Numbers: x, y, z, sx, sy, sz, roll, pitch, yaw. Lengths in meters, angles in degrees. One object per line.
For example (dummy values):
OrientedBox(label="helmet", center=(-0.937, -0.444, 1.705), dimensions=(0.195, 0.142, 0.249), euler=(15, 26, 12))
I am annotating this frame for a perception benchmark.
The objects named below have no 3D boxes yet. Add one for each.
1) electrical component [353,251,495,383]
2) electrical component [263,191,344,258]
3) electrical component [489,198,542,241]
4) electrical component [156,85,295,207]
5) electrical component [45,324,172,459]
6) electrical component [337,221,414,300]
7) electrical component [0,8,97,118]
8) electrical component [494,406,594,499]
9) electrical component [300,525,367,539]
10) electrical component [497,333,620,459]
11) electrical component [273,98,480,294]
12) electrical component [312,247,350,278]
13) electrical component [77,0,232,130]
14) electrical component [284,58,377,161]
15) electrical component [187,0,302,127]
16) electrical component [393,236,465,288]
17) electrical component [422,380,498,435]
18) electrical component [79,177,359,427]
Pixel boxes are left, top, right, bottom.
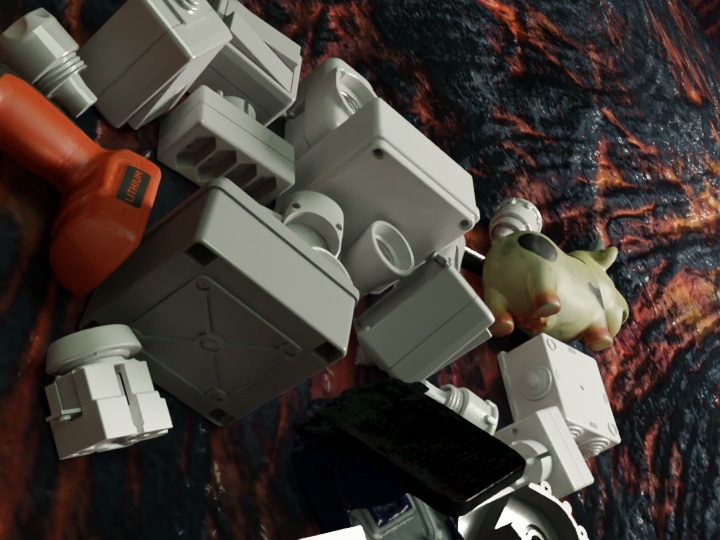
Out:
OrientedBox(label="electrical component", center=(0.040, 0.042, 0.752), dimensions=(0.061, 0.096, 0.061), euler=(50, 1, -9))
OrientedBox(label="electrical component", center=(-0.056, -0.018, 0.712), dimensions=(0.079, 0.044, 0.077), euler=(26, 51, -12))
OrientedBox(label="electrical component", center=(0.142, -0.036, 1.016), dimensions=(0.048, 0.048, 0.062), euler=(51, 37, -8))
OrientedBox(label="electrical component", center=(-0.090, -0.093, 0.737), dimensions=(0.083, 0.047, 0.075), euler=(32, 38, -34))
OrientedBox(label="electrical component", center=(-0.129, 0.060, 0.538), dimensions=(0.066, 0.048, 0.055), euler=(-1, 69, -55))
OrientedBox(label="electrical component", center=(0.000, 0.000, 0.756), dimensions=(0.044, 0.065, 0.044), euler=(34, 37, -31))
OrientedBox(label="electrical component", center=(-0.183, -0.119, 0.636), dimensions=(0.062, 0.043, 0.043), euler=(50, 31, -13))
OrientedBox(label="electrical component", center=(0.130, 0.146, 0.818), dimensions=(0.077, 0.047, 0.065), euler=(-2, 62, -55))
OrientedBox(label="electrical component", center=(-0.050, 0.184, 0.511), dimensions=(0.150, 0.062, 0.089), euler=(5, 57, -53))
OrientedBox(label="electrical component", center=(0.169, 0.109, 0.908), dimensions=(0.100, 0.048, 0.099), euler=(26, 42, -40))
OrientedBox(label="electrical component", center=(0.011, -0.051, 0.780), dimensions=(0.109, 0.109, 0.056), euler=(36, 33, -30))
OrientedBox(label="electrical component", center=(-0.058, 0.011, 0.653), dimensions=(0.079, 0.077, 0.043), euler=(46, 32, -17))
OrientedBox(label="electrical component", center=(-0.127, -0.140, 0.681), dimensions=(0.061, 0.096, 0.061), euler=(51, 30, -8))
OrientedBox(label="electrical component", center=(-0.020, -0.118, 0.848), dimensions=(0.054, 0.059, 0.095), euler=(34, 36, -32))
OrientedBox(label="electrical component", center=(-0.083, -0.147, 0.785), dimensions=(0.096, 0.061, 0.061), euler=(38, 35, -28))
OrientedBox(label="electrical component", center=(0.056, -0.021, 0.854), dimensions=(0.077, 0.043, 0.079), euler=(-60, 152, -57))
OrientedBox(label="electrical component", center=(0.065, 0.102, 0.772), dimensions=(0.062, 0.048, 0.048), euler=(37, 35, -17))
OrientedBox(label="electrical component", center=(-0.076, 0.021, 0.588), dimensions=(0.109, 0.109, 0.056), euler=(40, 36, -25))
